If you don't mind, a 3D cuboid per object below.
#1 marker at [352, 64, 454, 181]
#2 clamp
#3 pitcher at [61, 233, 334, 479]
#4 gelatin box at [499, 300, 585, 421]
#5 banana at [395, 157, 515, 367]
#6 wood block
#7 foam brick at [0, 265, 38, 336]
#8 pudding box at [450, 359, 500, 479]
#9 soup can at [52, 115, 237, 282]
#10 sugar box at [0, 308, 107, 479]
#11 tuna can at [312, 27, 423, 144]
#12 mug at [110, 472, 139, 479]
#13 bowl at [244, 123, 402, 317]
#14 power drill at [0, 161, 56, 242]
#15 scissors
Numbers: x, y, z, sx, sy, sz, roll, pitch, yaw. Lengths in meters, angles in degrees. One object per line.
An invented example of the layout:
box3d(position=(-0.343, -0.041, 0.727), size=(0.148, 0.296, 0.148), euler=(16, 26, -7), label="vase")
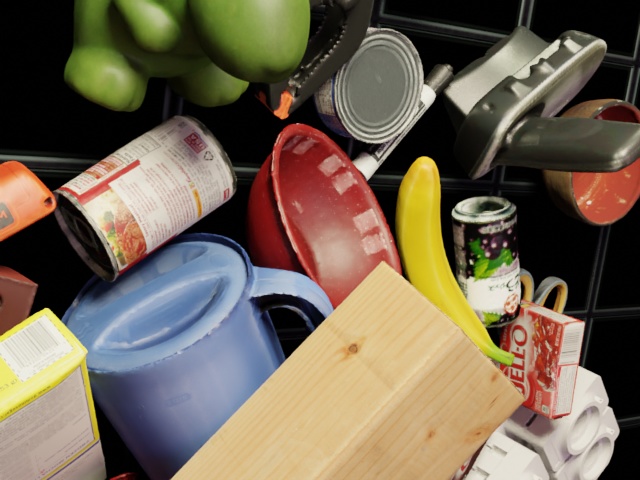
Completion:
box3d(position=(0.066, -0.095, 0.845), size=(0.121, 0.020, 0.020), euler=(-50, 127, -16), label="marker")
box3d(position=(0.018, -0.178, 0.719), size=(0.164, 0.036, 0.210), euler=(-5, 130, -41), label="clamp")
box3d(position=(-0.060, 0.123, 0.733), size=(0.144, 0.149, 0.243), euler=(-41, 127, -26), label="pitcher")
box3d(position=(0.192, 0.105, 0.944), size=(0.030, 0.073, 0.089), euler=(-3, 105, -34), label="gelatin box")
box3d(position=(0.099, 0.020, 0.874), size=(0.197, 0.070, 0.037), euler=(63, 37, -22), label="banana")
box3d(position=(0.010, 0.128, 0.648), size=(0.206, 0.091, 0.090), euler=(-46, 129, -1), label="wood block")
box3d(position=(-0.215, 0.052, 0.646), size=(0.052, 0.051, 0.078), euler=(18, 92, -39), label="foam brick")
box3d(position=(0.118, 0.158, 0.914), size=(0.113, 0.039, 0.090), euler=(-46, 142, -41), label="pudding box")
box3d(position=(-0.113, -0.029, 0.692), size=(0.102, 0.069, 0.068), euler=(-37, 123, -25), label="soup can")
box3d(position=(-0.182, 0.122, 0.643), size=(0.093, 0.048, 0.176), euler=(-33, 157, -27), label="sugar box")
box3d(position=(0.035, -0.117, 0.804), size=(0.085, 0.034, 0.086), euler=(-12, 110, -35), label="tuna can")
box3d(position=(-0.146, 0.221, 0.714), size=(0.093, 0.081, 0.117), euler=(-19, 157, -50), label="mug")
box3d(position=(-0.005, 0.001, 0.763), size=(0.162, 0.055, 0.162), euler=(43, 33, -37), label="bowl")
box3d(position=(-0.222, -0.085, 0.600), size=(0.184, 0.057, 0.187), euler=(-32, 118, -23), label="power drill")
box3d(position=(0.164, 0.111, 0.984), size=(0.096, 0.016, 0.201), euler=(43, 76, -36), label="scissors")
